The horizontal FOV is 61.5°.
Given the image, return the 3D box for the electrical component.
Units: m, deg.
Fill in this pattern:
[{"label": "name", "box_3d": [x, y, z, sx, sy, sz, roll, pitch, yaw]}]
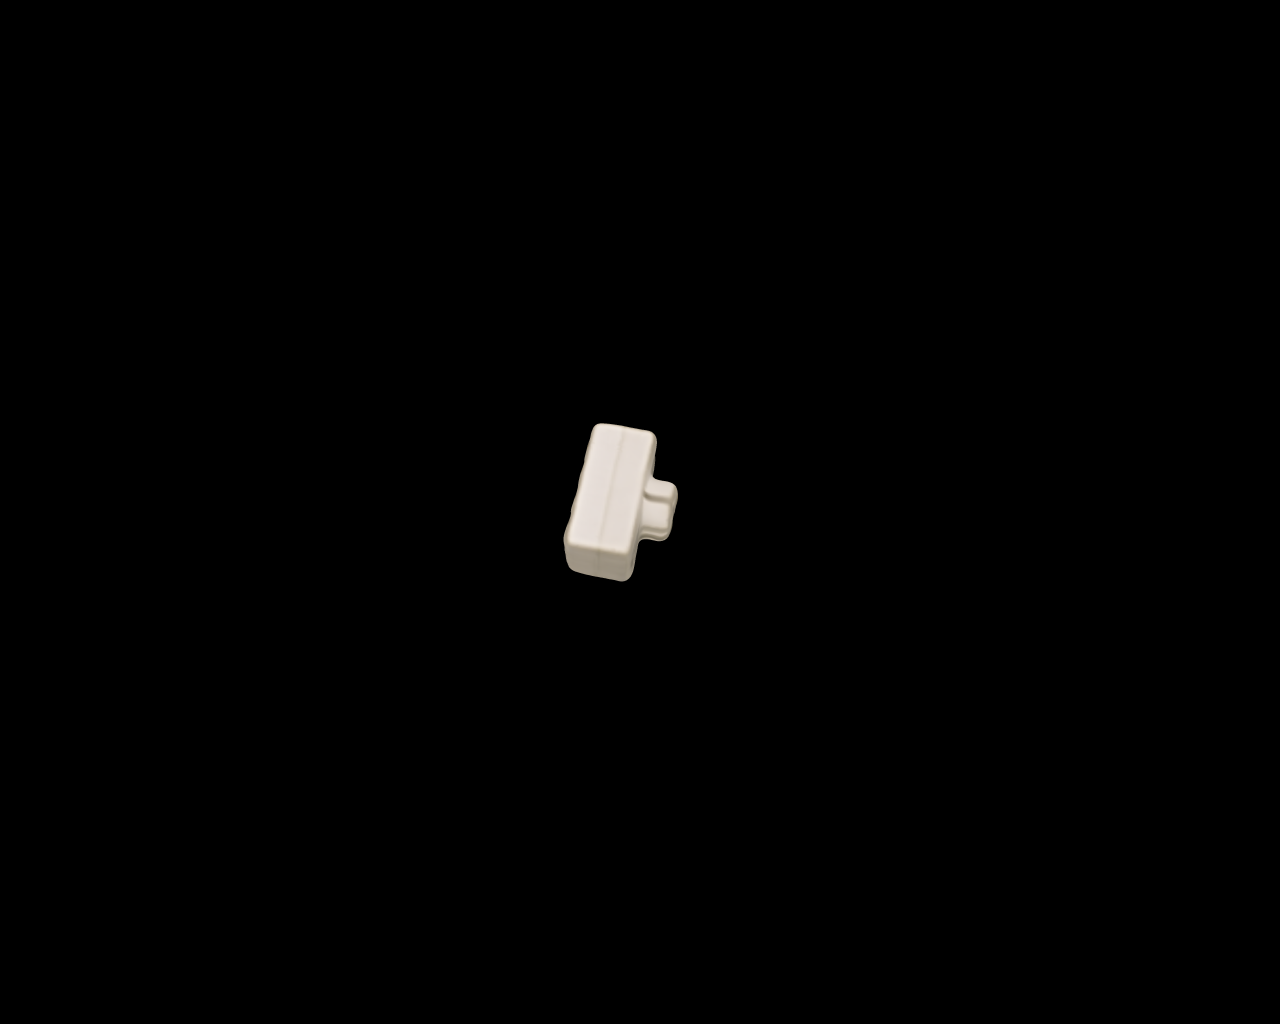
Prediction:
[{"label": "electrical component", "box_3d": [0.001, -0.003, 0.650, 0.076, 0.083, 0.047, 11, -24, 5]}]
